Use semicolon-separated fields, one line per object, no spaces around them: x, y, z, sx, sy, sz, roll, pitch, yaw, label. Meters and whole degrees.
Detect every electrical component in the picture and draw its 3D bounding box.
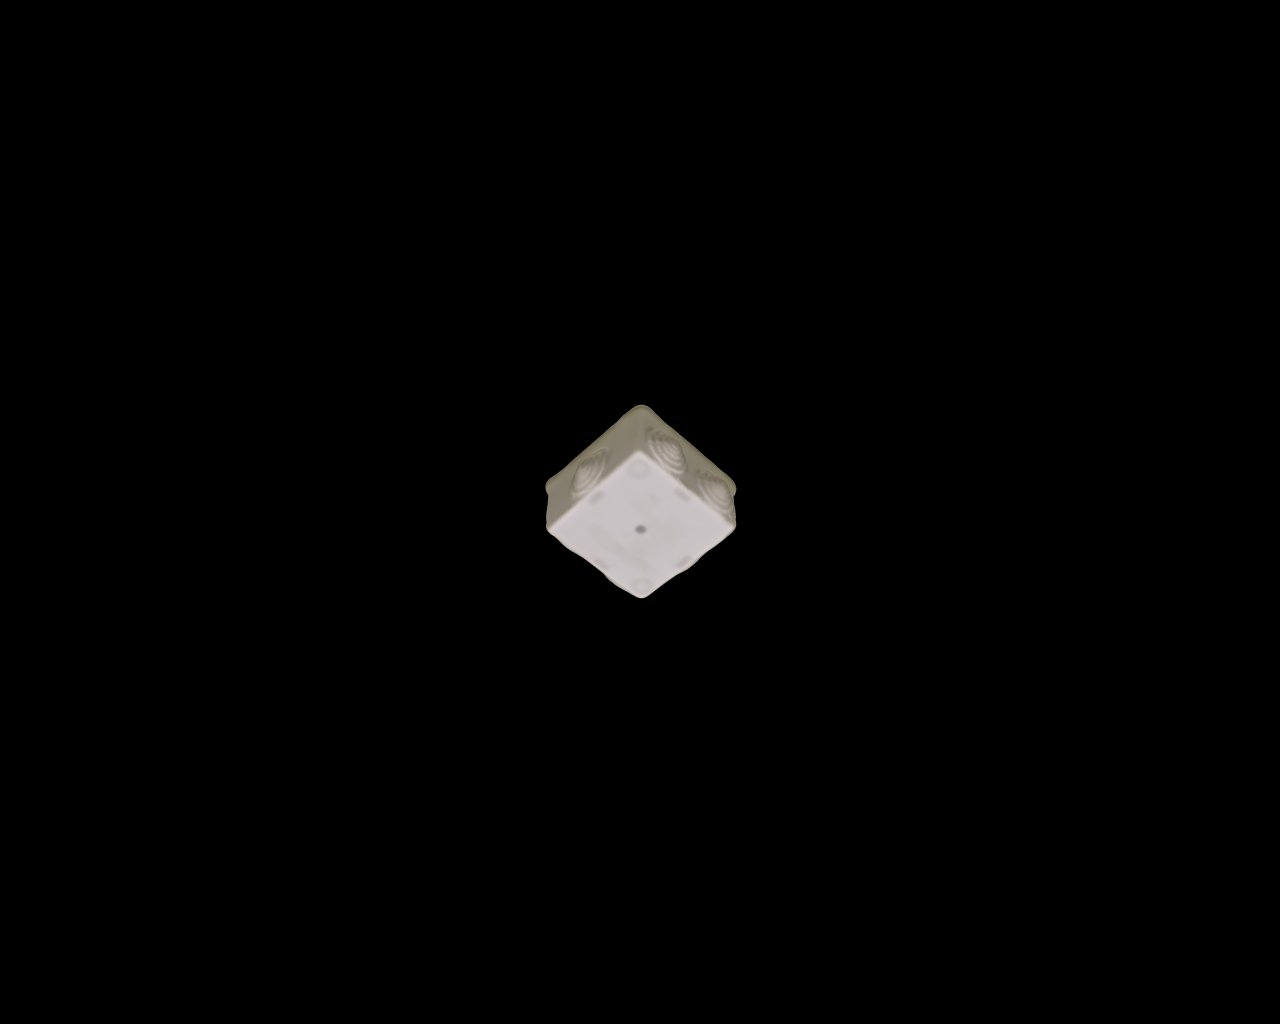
0.001;-0.003;0.650;0.099;0.048;0.099;-39;-62;25;electrical component
